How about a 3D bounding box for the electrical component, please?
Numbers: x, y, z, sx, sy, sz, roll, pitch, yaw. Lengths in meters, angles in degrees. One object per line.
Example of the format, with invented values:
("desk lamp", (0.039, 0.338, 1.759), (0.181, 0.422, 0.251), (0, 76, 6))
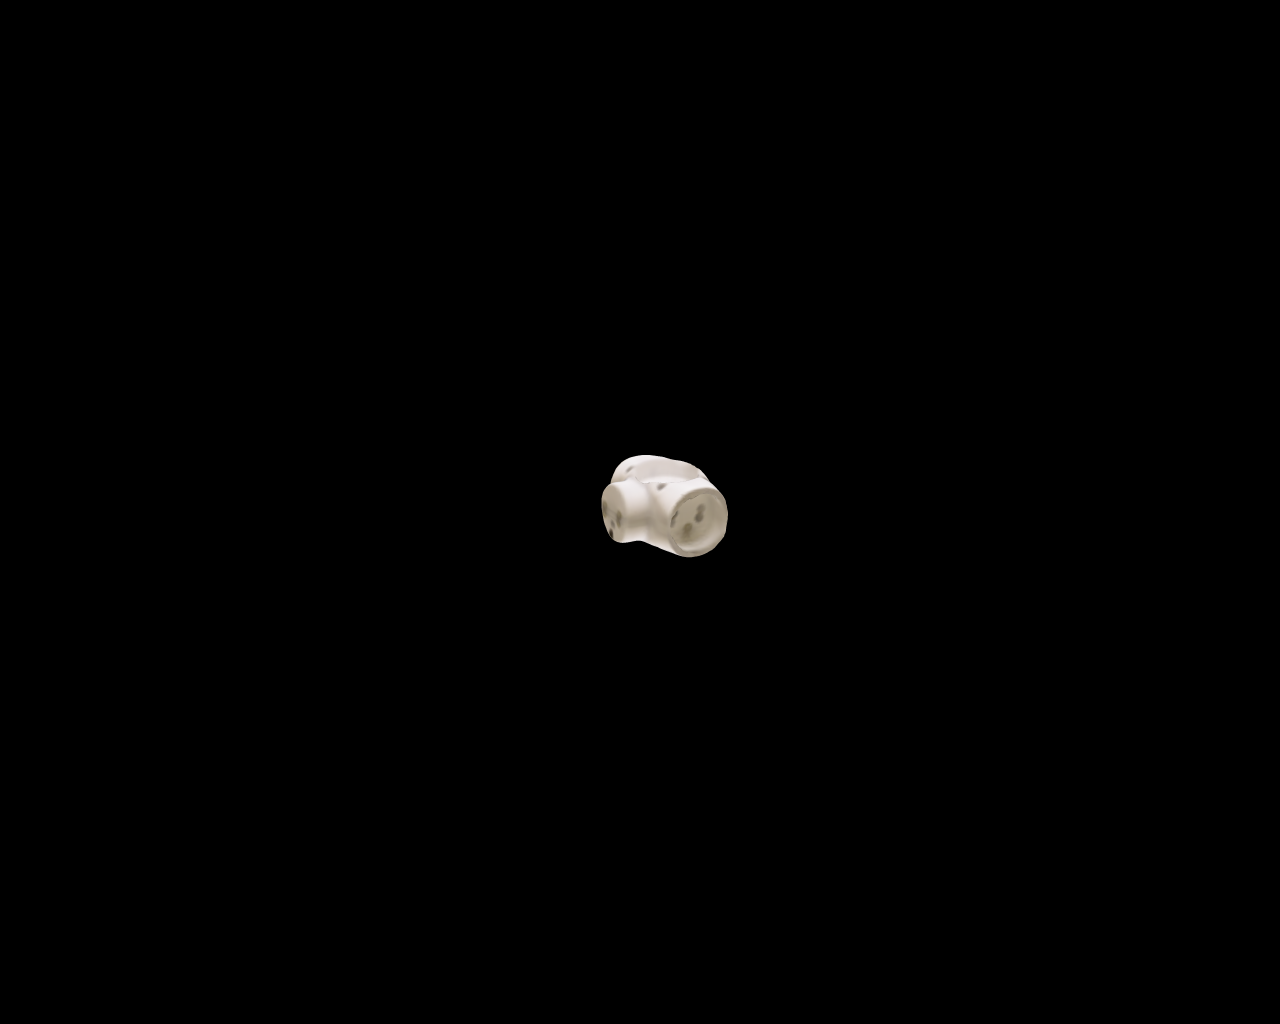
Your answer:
("electrical component", (0.001, -0.003, 0.650), (0.079, 0.044, 0.077), (-10, 23, -26))
